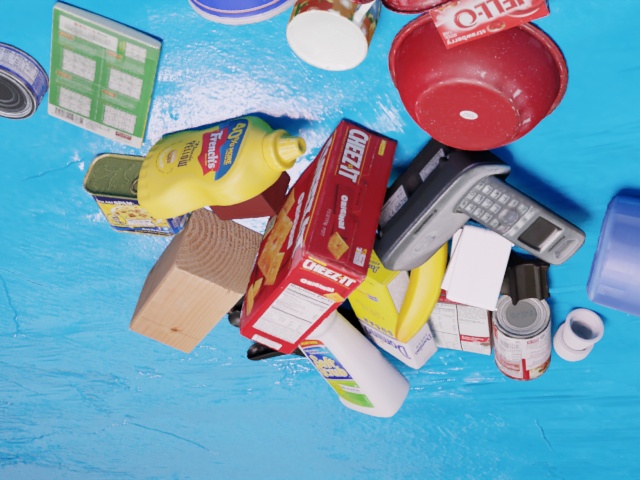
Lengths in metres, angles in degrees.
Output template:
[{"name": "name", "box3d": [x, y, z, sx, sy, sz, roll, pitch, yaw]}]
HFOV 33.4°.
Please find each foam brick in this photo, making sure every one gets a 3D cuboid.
[{"name": "foam brick", "box3d": [-0.081, -0.058, 1.146, 0.078, 0.053, 0.051, -5, 142, 30]}]

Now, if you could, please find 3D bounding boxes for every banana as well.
[{"name": "banana", "box3d": [0.105, 0.020, 1.144, 0.069, 0.037, 0.198, -13, 119, -8]}]

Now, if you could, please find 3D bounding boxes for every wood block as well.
[{"name": "wood block", "box3d": [-0.157, 0.054, 1.319, 0.090, 0.090, 0.206, 24, 147, -14]}]

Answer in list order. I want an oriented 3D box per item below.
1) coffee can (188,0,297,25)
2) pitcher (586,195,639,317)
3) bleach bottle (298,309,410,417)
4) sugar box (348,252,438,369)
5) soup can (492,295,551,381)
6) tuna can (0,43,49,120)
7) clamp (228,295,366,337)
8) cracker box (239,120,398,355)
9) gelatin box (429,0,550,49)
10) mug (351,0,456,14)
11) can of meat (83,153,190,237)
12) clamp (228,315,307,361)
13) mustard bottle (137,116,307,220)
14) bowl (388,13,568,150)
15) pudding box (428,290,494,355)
[{"name": "coffee can", "box3d": [-0.068, -0.248, 0.801, 0.103, 0.102, 0.140, 7, 146, 15]}, {"name": "pitcher", "box3d": [0.380, 0.047, 1.006, 0.243, 0.149, 0.145, 14, 138, 14]}, {"name": "bleach bottle", "box3d": [0.012, 0.126, 1.311, 0.103, 0.068, 0.250, 11, 151, 45]}, {"name": "sugar box", "box3d": [0.074, 0.073, 1.245, 0.093, 0.048, 0.176, 32, 156, 39]}, {"name": "soup can", "box3d": [0.236, 0.112, 1.247, 0.068, 0.068, 0.102, 6, 146, 16]}, {"name": "tuna can", "box3d": [-0.329, -0.165, 1.114, 0.086, 0.033, 0.086, 12, 148, 7]}, {"name": "clamp", "box3d": [-0.028, 0.081, 1.351, 0.210, 0.036, 0.164, -7, 140, 27]}, {"name": "cracker box", "box3d": [-0.007, 0.001, 1.099, 0.072, 0.164, 0.214, 22, 148, -12]}, {"name": "gelatin box", "box3d": [0.128, -0.197, 0.841, 0.089, 0.030, 0.073, -14, 137, 22]}, {"name": "mug", "box3d": [0.061, -0.221, 0.784, 0.117, 0.093, 0.081, -32, 129, 2]}, {"name": "can of meat", "box3d": [-0.206, -0.049, 1.215, 0.102, 0.057, 0.084, 7, 149, 17]}, {"name": "clamp", "box3d": [-0.039, 0.128, 1.426, 0.172, 0.039, 0.120, -4, 151, 20]}, {"name": "mustard bottle", "box3d": [-0.095, -0.078, 1.080, 0.192, 0.096, 0.058, -9, 139, 35]}, {"name": "bowl", "box3d": [0.134, -0.128, 0.938, 0.162, 0.055, 0.162, 12, 148, 7]}, {"name": "pudding box", "box3d": [0.164, 0.091, 1.276, 0.090, 0.039, 0.113, 8, 145, 18]}]
